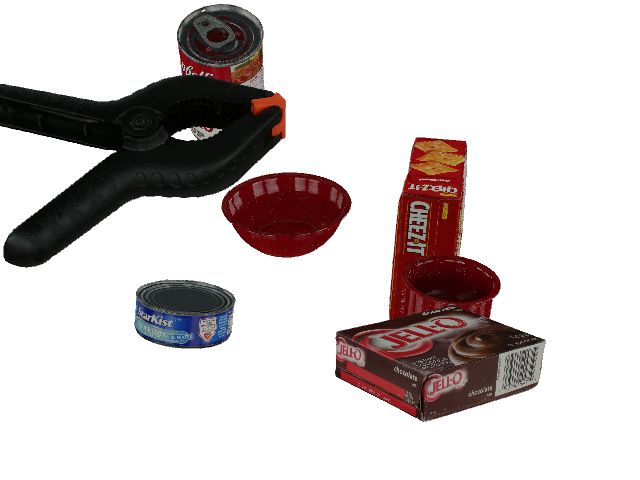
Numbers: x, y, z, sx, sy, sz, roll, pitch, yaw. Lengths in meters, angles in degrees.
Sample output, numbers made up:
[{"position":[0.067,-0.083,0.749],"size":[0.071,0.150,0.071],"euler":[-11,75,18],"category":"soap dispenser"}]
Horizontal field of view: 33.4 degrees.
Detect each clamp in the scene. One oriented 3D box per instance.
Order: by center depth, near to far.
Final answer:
[{"position":[-0.106,-0.058,0.586],"size":[0.171,0.120,0.039],"euler":[-20,-26,-20],"category":"clamp"}]

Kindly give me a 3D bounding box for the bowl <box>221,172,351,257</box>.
[{"position":[-0.042,-0.025,1.337],"size":[0.162,0.055,0.162],"euler":[-1,31,0],"category":"bowl"}]

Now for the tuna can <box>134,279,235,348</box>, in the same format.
[{"position":[-0.118,0.063,0.926],"size":[0.086,0.034,0.086],"euler":[6,16,-2],"category":"tuna can"}]

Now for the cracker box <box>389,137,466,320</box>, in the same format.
[{"position":[0.125,-0.010,1.219],"size":[0.072,0.164,0.213],"euler":[5,22,8],"category":"cracker box"}]

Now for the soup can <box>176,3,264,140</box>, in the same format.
[{"position":[-0.079,-0.132,0.872],"size":[0.068,0.068,0.102],"euler":[0,-35,-1],"category":"soup can"}]

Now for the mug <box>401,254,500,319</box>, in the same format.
[{"position":[0.118,0.065,1.028],"size":[0.093,0.081,0.117],"euler":[-2,29,-11],"category":"mug"}]

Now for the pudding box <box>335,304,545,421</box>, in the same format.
[{"position":[0.080,0.079,0.717],"size":[0.113,0.039,0.090],"euler":[-7,18,-37],"category":"pudding box"}]
